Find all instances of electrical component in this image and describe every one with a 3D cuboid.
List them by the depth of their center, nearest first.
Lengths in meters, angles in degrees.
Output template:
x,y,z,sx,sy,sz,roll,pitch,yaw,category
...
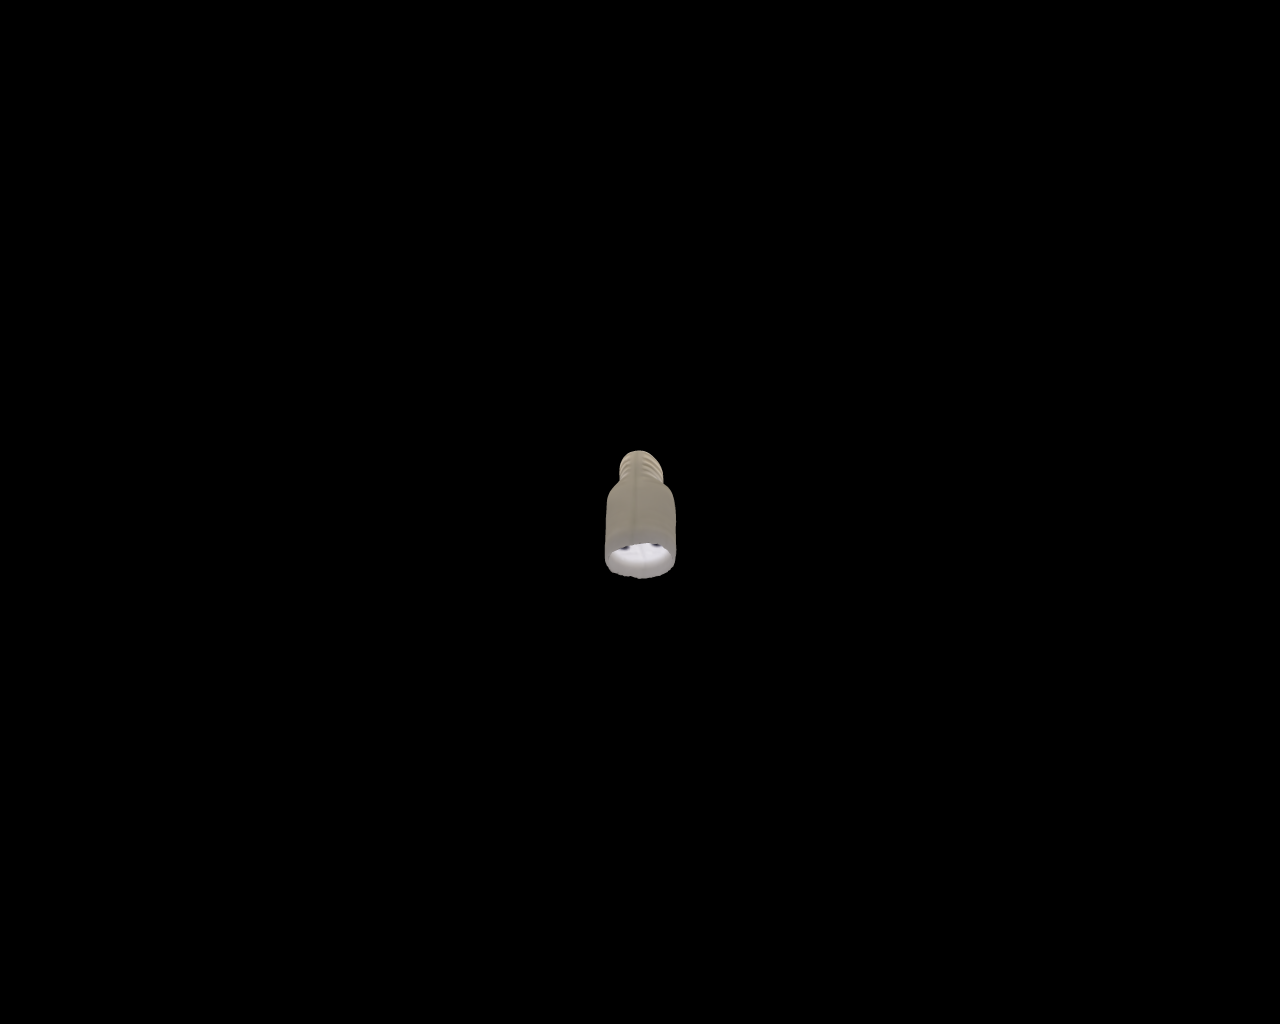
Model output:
x,y,z,sx,sy,sz,roll,pitch,yaw,category
0.001,-0.003,0.650,0.043,0.081,0.043,0,-35,0,electrical component
